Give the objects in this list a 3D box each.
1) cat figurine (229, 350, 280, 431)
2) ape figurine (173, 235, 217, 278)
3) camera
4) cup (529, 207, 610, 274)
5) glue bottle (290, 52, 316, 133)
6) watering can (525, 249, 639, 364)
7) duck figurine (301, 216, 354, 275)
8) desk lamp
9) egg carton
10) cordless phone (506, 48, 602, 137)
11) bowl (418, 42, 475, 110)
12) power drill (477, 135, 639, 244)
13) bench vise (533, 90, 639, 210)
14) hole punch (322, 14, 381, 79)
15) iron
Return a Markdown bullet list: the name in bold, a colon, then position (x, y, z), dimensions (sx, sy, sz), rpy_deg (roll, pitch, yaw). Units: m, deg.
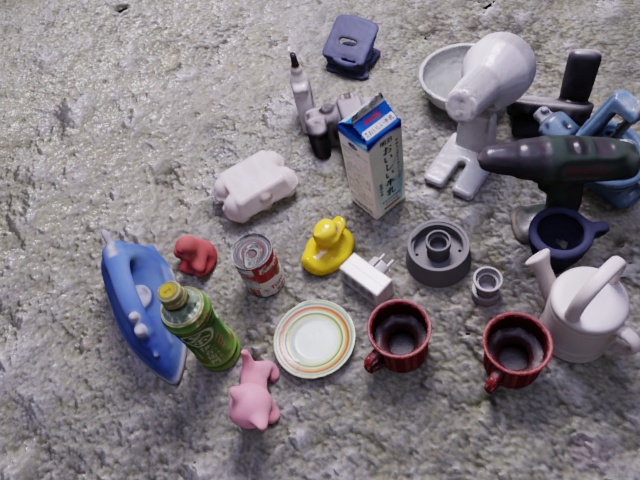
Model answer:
- **cat figurine**: position (-0.100, 0.221, 0.826), dimensions (0.067, 0.118, 0.127), rpy_deg (-11, 57, 4)
- **ape figurine**: position (-0.221, 0.022, 0.991), dimensions (0.076, 0.092, 0.077), rpy_deg (-28, 57, -7)
- **camera**: position (0.050, -0.199, 1.074), dimensions (0.143, 0.101, 0.136), rpy_deg (-14, 56, 2)
- **cup**: position (0.377, 0.007, 0.882), dimensions (0.117, 0.095, 0.091), rpy_deg (-11, 57, 4)
- **glue bottle**: position (-0.035, -0.290, 1.104), dimensions (0.037, 0.173, 0.078), rpy_deg (-11, 57, 4)
- **watering can**: position (0.355, 0.084, 0.778), dimensions (0.172, 0.194, 0.101), rpy_deg (22, 65, 23)
- **duck figurine**: position (0.009, 0.003, 0.962), dimensions (0.105, 0.086, 0.077), rpy_deg (-43, 60, -16)
- **desk lamp**: position (0.269, -0.213, 0.972), dimensions (0.117, 0.214, 0.203), rpy_deg (26, 66, 25)
- **egg carton**: position (-0.119, -0.099, 1.061), dimensions (0.150, 0.069, 0.107), rpy_deg (-32, 58, -10)
- **cordless phone**: position (0.405, -0.265, 0.996), dimensions (0.147, 0.185, 0.094), rpy_deg (7, 60, 16)
- **bowl**: position (0.276, -0.300, 1.109), dimensions (0.167, 0.075, 0.167), rpy_deg (-5, 57, 8)
- **power drill**: position (0.351, -0.081, 0.875), dimensions (0.229, 0.209, 0.075), rpy_deg (-8, 57, 6)
- **bench vise**: position (0.425, -0.160, 0.904), dimensions (0.206, 0.220, 0.122), rpy_deg (26, 66, 25)
- **hole punch**: position (0.067, -0.408, 1.209), dimensions (0.108, 0.091, 0.101), rpy_deg (22, 65, 23)
- **iron**: position (-0.292, 0.102, 0.924), dimensions (0.119, 0.142, 0.257), rpy_deg (-27, 57, -7)
